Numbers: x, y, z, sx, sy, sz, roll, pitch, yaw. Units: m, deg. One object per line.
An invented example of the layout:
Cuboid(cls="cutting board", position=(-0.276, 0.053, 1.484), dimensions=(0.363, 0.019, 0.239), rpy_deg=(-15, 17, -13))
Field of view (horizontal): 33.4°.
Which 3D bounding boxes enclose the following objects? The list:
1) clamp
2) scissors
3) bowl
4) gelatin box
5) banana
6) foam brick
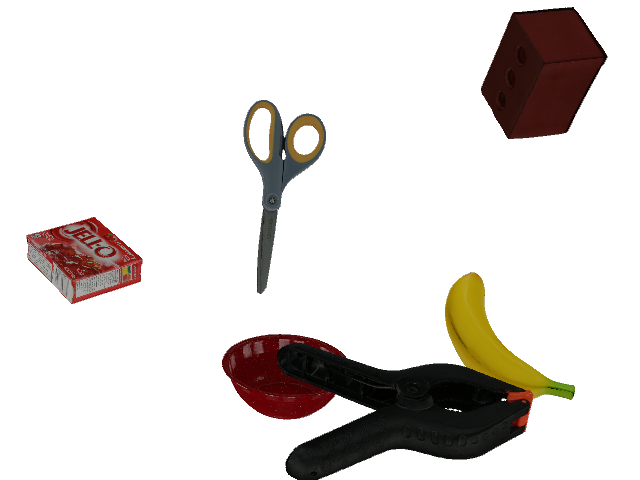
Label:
Cuboid(cls="clamp", position=(0.052, 0.114, 0.684), dimensions=(0.171, 0.039, 0.120), rpy_deg=(4, 37, 2))
Cuboid(cls="scissors", position=(-0.033, -0.050, 1.111), dimensions=(0.096, 0.202, 0.016), rpy_deg=(-8, -8, -9))
Cuboid(cls="bowl", position=(-0.043, 0.178, 1.340), dimensions=(0.162, 0.055, 0.162), rpy_deg=(3, 22, -1))
Cuboid(cls="gelatin box", position=(-0.219, 0.016, 0.988), dimensions=(0.073, 0.030, 0.089), rpy_deg=(-18, 40, -36))
Cuboid(cls="banana", position=(0.149, 0.087, 0.952), dimensions=(0.069, 0.037, 0.198), rpy_deg=(5, 28, -23))
Cuboid(cls="foam brick", position=(0.155, -0.117, 0.749), dimensions=(0.051, 0.053, 0.078), rpy_deg=(-10, -34, -19))
